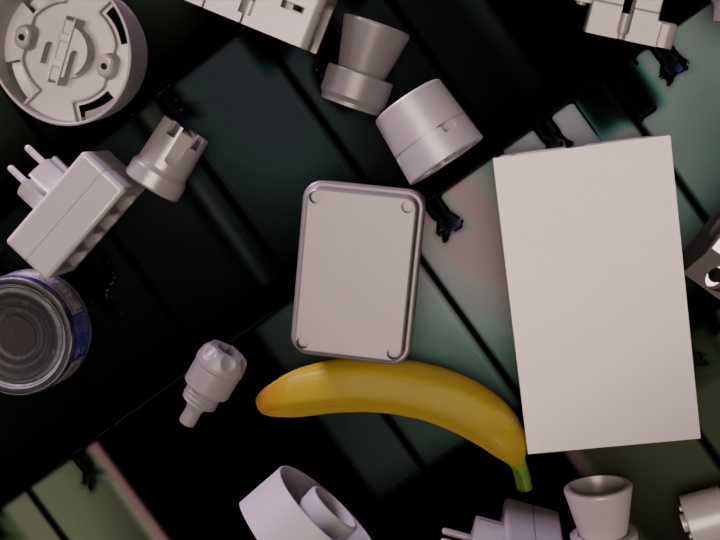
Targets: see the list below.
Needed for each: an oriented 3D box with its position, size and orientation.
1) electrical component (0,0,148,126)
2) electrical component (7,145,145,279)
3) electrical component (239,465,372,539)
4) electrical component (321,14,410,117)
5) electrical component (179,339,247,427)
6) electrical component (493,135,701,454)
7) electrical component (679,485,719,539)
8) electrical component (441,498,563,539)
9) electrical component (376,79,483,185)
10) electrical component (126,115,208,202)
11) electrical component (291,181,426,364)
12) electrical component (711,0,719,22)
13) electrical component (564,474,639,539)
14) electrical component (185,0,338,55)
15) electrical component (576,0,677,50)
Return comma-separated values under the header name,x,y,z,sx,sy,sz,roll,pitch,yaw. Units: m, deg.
name,x,y,z,sx,sy,sz,roll,pitch,yaw
electrical component,-0.190,-0.144,0.705,0.099,0.064,0.099,1,98,7
electrical component,-0.205,-0.051,0.728,0.076,0.047,0.083,44,100,0
electrical component,-0.037,0.180,0.713,0.099,0.099,0.064,43,94,0
electrical component,0.002,-0.132,0.692,0.045,0.045,0.055,20,100,4
electrical component,-0.105,0.080,0.739,0.035,0.035,0.061,31,103,2
electrical component,0.148,0.014,0.685,0.105,0.060,0.186,-7,96,8
electrical component,0.243,0.156,0.702,0.065,0.044,0.044,-19,95,14
electrical component,0.090,0.183,0.702,0.076,0.083,0.047,14,99,5
electrical component,0.043,-0.089,0.688,0.055,0.055,0.047,-33,88,10
electrical component,-0.128,-0.075,0.720,0.040,0.040,0.046,33,95,2
electrical component,0.000,0.000,0.703,0.078,0.057,0.113,6,98,6
electrical component,0.249,-0.172,0.639,0.080,0.080,0.051,4,103,7
electrical component,0.160,0.169,0.711,0.045,0.045,0.055,-7,97,8
electrical component,-0.062,-0.183,0.691,0.089,0.050,0.055,23,100,3
electrical component,0.167,-0.171,0.666,0.066,0.048,0.055,14,106,6
